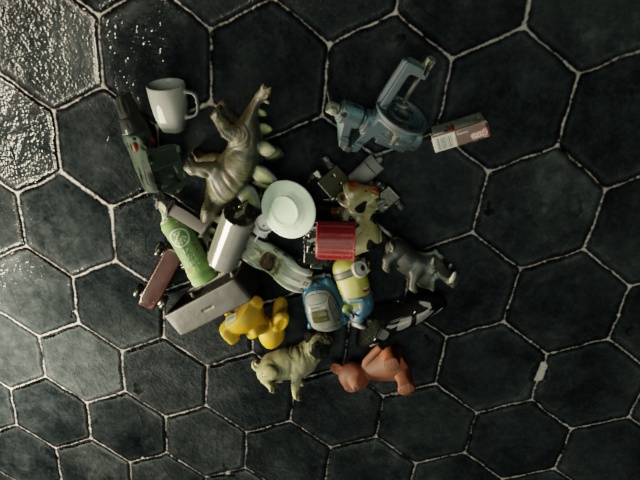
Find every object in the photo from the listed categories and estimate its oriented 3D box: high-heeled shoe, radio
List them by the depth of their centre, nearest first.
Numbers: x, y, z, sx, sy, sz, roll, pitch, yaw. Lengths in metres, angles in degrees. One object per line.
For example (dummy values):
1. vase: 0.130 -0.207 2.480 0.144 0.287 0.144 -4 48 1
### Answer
1. radio: -0.260 0.137 1.327 0.230 0.131 0.073 -27 108 20
2. high-heeled shoe: 0.200 0.201 1.341 0.145 0.086 0.248 8 141 -29

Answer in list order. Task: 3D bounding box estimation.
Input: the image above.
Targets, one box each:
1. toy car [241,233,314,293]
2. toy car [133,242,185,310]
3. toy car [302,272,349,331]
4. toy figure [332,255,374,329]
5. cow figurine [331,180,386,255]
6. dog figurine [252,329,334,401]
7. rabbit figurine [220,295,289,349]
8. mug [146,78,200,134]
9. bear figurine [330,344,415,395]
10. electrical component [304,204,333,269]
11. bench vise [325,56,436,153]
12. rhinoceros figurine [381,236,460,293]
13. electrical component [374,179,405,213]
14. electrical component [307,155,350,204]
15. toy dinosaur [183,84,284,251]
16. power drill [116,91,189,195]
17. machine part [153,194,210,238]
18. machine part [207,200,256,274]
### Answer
1. toy car: -0.107 0.054 1.292 0.202 0.056 0.073 33 117 9
2. toy car: -0.405 0.092 1.373 0.089 0.053 0.202 26 113 -16
3. toy car: 0.011 0.166 1.318 0.109 0.103 0.161 -11 115 12
4. toy figure: 0.081 0.121 1.285 0.089 0.082 0.180 -6 104 7
5. cow figurine: 0.091 -0.052 1.189 0.127 0.085 0.194 -16 135 9
6. dog figurine: -0.071 0.295 1.399 0.172 0.121 0.190 19 106 -13
7. rabbit figurine: -0.149 0.207 1.372 0.162 0.122 0.173 -36 120 12
8. mug: -0.315 -0.289 1.172 0.110 0.081 0.107 3 127 3
9. bear figurine: 0.128 0.342 1.370 0.196 0.132 0.120 -25 107 12
10. electrical component: -0.003 -0.004 1.233 0.058 0.115 0.134 3 113 10
11. bench vise: 0.136 -0.273 1.071 0.223 0.129 0.240 25 134 -12
12. rhinoceros figurine: 0.233 0.059 1.255 0.190 0.073 0.112 29 105 -4
13. electrical component: 0.147 -0.093 1.219 0.094 0.021 0.063 42 114 -12
14. electrical component: 0.021 -0.131 1.211 0.102 0.045 0.078 41 92 -13
15. toy dinosaur: -0.202 -0.147 1.204 0.198 0.105 0.471 30 127 -11
16. power drill: -0.372 -0.195 1.166 0.208 0.086 0.231 27 136 43
17. machine part: -0.317 -0.055 1.226 0.139 0.039 0.084 31 155 -5
18. machine part: -0.203 -0.005 1.226 0.079 0.079 0.243 25 132 -3
